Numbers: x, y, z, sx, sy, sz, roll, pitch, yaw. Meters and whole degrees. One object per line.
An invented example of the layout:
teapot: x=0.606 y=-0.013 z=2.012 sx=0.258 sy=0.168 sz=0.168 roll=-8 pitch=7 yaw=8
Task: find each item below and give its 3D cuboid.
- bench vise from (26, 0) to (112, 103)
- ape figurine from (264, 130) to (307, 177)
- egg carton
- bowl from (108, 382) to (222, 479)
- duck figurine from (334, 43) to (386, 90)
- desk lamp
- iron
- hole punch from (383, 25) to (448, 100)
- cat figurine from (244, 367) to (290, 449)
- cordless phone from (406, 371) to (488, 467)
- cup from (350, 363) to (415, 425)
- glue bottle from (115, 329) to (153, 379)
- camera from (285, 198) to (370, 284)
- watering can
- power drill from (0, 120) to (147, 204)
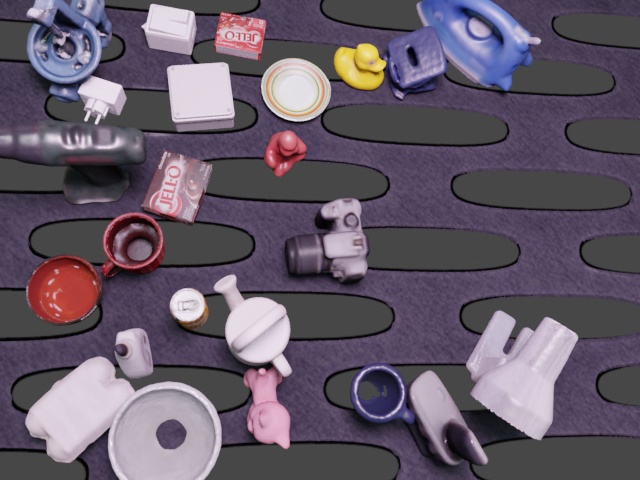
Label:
bench vise: x=-0.428 y=-0.363 z=0.952 sx=0.121 sy=0.219 sz=0.207 roll=-2 pitch=76 yaw=-8
ape figurine: x=-0.061 y=-0.164 z=1.021 sx=0.078 sy=0.092 sz=0.076 roll=-4 pitch=76 yaw=-9
egg carton: x=-0.367 y=0.258 z=0.881 sx=0.107 sy=0.069 sz=0.150 roll=45 pitch=74 yaw=5
bowl: x=-0.234 y=0.306 z=0.885 sx=0.167 sy=0.074 sz=0.167 roll=2 pitch=76 yaw=-8
duck figurine: x=0.079 y=-0.342 z=1.089 sx=0.104 sy=0.086 sz=0.077 roll=29 pitch=74 yaw=0
desk lamp: x=0.316 y=0.206 z=0.918 sx=0.118 sy=0.213 sz=0.203 roll=32 pitch=74 yaw=1
iron: x=0.305 y=-0.417 z=1.112 sx=0.258 sy=0.141 sz=0.119 roll=40 pitch=74 yaw=3
hole punch: x=0.181 y=-0.342 z=1.101 sx=0.101 sy=0.091 sz=0.108 roll=-13 pitch=78 yaw=-11
cat figurine: x=-0.083 y=0.262 z=0.896 sx=0.067 sy=0.117 sz=0.128 roll=-7 pitch=77 yaw=-10
cordless phone: x=0.200 y=0.281 z=0.897 sx=0.094 sy=0.185 sz=0.147 roll=-30 pitch=82 yaw=-14
cup: x=0.098 y=0.257 z=0.935 sx=0.118 sy=0.095 sz=0.092 roll=38 pitch=74 yaw=3
glue bottle: x=-0.285 y=0.168 z=0.861 sx=0.037 sy=0.173 sz=0.078 roll=-10 pitch=77 yaw=-10
camera: x=0.009 y=0.004 z=0.984 sx=0.137 sy=0.100 sz=0.143 roll=-5 pitch=77 yaw=-9
watering can: x=-0.102 y=0.135 z=0.885 sx=0.173 sy=0.194 sz=0.101 roll=32 pitch=74 yaw=1
power drill: x=-0.385 y=-0.124 z=0.903 sx=0.230 sy=0.208 sz=0.075 roll=-6 pitch=77 yaw=-10
